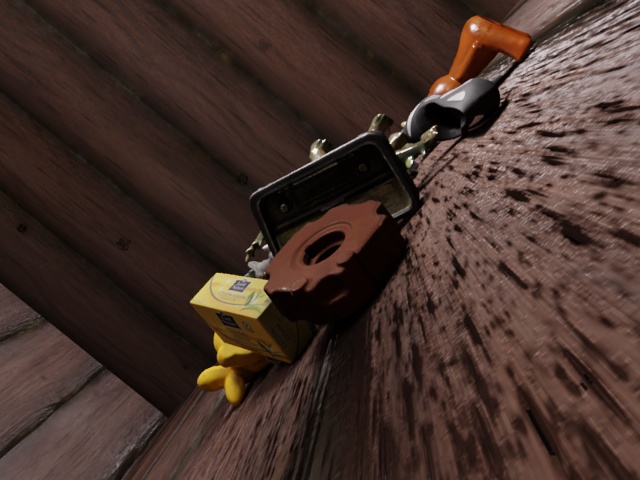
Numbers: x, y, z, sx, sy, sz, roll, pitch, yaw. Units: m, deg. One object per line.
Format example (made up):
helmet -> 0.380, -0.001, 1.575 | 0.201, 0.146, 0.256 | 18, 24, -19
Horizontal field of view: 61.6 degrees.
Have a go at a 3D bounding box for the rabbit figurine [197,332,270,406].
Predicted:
rabbit figurine -> -0.134, 0.210, 0.949 | 0.173, 0.122, 0.162 | 109, -174, -53

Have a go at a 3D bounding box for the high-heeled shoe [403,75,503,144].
high-heeled shoe -> 0.184, -0.178, 0.834 | 0.145, 0.086, 0.249 | -44, 8, -34

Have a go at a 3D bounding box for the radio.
radio -> 0.019, -0.060, 0.793 | 0.230, 0.131, 0.073 | -26, 6, 15

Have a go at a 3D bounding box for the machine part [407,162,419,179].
machine part -> 0.172, -0.139, 1.128 | 0.084, 0.039, 0.139 | -38, 4, 9

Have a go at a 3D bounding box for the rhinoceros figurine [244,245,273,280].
rhinoceros figurine -> -0.085, 0.069, 0.962 | 0.190, 0.112, 0.073 | 126, 146, -52

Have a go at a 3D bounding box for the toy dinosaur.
toy dinosaur -> 0.020, -0.077, 0.942 | 0.471, 0.105, 0.198 | -24, 48, 45

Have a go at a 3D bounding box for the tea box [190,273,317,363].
tea box -> -0.098, 0.109, 0.775 | 0.170, 0.098, 0.068 | 3, 45, 48

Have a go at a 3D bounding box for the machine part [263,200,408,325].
machine part -> 0.014, 0.022, 0.639 | 0.179, 0.056, 0.179 | -30, 23, 14

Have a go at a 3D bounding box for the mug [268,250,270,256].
mug -> -0.068, 0.048, 1.119 | 0.107, 0.081, 0.109 | 115, 156, -74

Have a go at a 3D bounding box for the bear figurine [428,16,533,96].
bear figurine -> 0.281, -0.296, 0.979 | 0.120, 0.132, 0.195 | -51, -16, -62

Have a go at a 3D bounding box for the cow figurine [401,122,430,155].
cow figurine -> 0.234, -0.247, 1.218 | 0.127, 0.085, 0.195 | -41, 8, 34
